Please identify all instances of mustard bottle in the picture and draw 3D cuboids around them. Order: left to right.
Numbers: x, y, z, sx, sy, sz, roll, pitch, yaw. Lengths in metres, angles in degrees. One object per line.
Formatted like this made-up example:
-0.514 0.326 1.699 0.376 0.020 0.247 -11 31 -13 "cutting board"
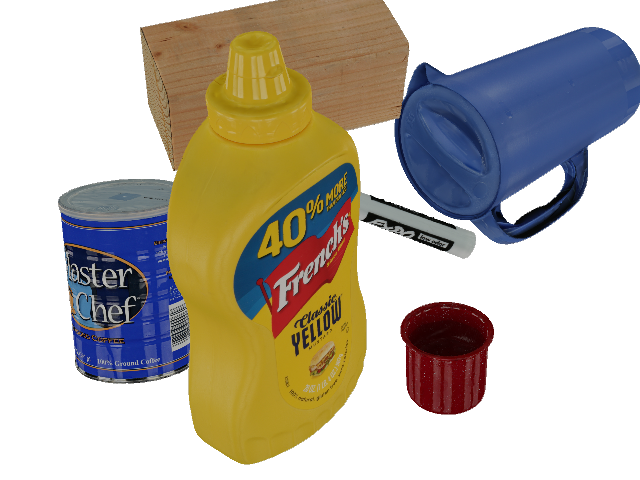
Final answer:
-0.021 0.001 0.453 0.058 0.192 0.096 27 47 33 "mustard bottle"

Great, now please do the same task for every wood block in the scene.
-0.039 -0.141 0.909 0.206 0.090 0.091 -14 -37 -14 "wood block"

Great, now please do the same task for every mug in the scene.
0.135 0.116 1.092 0.093 0.081 0.117 19 39 30 "mug"

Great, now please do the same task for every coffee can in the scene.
-0.152 0.030 0.860 0.103 0.140 0.103 -2 18 0 "coffee can"

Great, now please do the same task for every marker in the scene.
0.045 -0.015 0.688 0.121 0.020 0.020 19 -7 -20 "marker"

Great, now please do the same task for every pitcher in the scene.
0.204 -0.113 1.032 0.242 0.149 0.145 -27 45 -32 "pitcher"
